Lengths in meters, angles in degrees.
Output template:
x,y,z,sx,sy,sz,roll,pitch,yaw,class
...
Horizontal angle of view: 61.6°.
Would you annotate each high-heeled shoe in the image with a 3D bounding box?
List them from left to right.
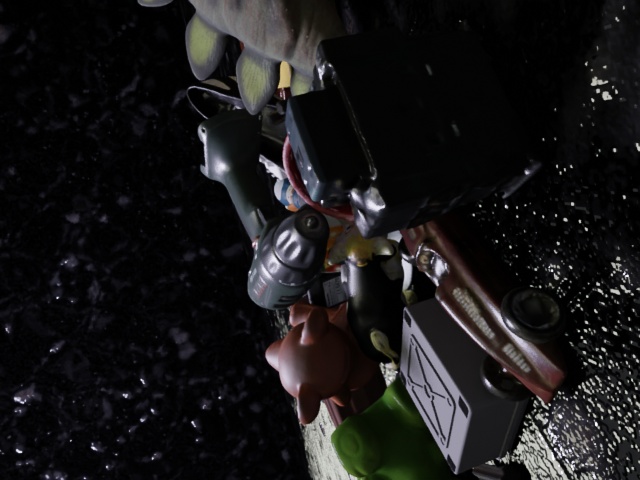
x,y,z,sx,sy,sz,roll,pitch,yaw,class
-0.060,-0.125,0.649,0.249,0.145,0.086,52,128,40,high-heeled shoe

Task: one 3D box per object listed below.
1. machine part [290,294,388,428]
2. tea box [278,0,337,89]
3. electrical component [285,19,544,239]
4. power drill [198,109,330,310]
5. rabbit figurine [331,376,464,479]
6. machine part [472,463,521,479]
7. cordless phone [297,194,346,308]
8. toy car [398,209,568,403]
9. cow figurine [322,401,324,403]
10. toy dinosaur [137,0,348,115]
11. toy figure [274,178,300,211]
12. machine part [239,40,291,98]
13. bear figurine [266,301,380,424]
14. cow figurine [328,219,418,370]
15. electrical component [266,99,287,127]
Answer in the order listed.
x,y,z,sx,sy,sz,roll,pitch,yaw,class
0.029,0.183,0.794,0.201,0.087,0.200,-130,19,-72,machine part
-0.032,-0.232,0.633,0.170,0.068,0.098,-144,41,-69,tea box
0.049,-0.067,0.329,0.058,0.134,0.115,108,142,-67,electrical component
-0.057,-0.036,0.558,0.207,0.086,0.232,59,158,20,power drill
0.104,0.257,0.565,0.170,0.121,0.158,47,158,33,rabbit figurine
0.168,0.255,0.448,0.084,0.039,0.139,125,129,-68,machine part
-0.001,-0.002,0.751,0.184,0.089,0.146,-120,16,-55,cordless phone
0.106,0.028,0.400,0.089,0.053,0.202,91,160,-46,toy car
0.006,0.212,0.998,0.195,0.085,0.127,-131,26,-70,cow figurine
-0.052,-0.227,0.487,0.471,0.105,0.198,49,138,5,toy dinosaur
-0.037,-0.076,0.883,0.155,0.058,0.064,-145,35,-70,toy figure
-0.083,-0.267,0.847,0.179,0.056,0.179,165,89,-79,machine part
-0.009,0.126,0.584,0.195,0.132,0.120,11,-100,-63,bear figurine
0.047,0.040,0.514,0.098,0.068,0.167,-76,-30,-56,cow figurine
-0.014,-0.155,0.609,0.021,0.094,0.063,65,154,-1,electrical component
